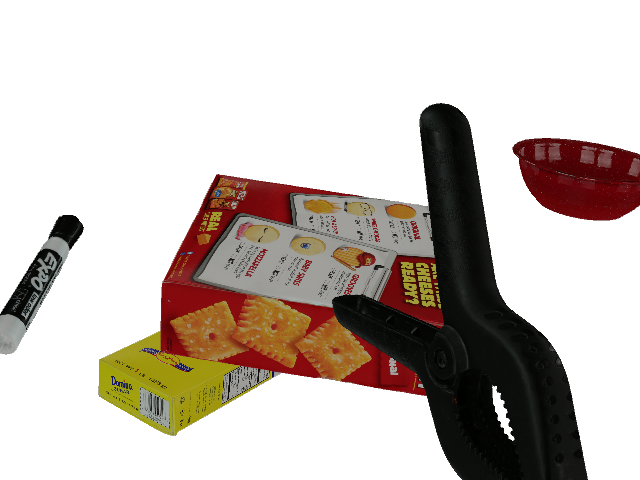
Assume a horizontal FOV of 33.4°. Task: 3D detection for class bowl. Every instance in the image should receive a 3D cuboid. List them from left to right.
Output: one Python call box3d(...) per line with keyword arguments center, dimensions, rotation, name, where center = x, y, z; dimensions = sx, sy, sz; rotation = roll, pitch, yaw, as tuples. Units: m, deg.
box3d(center=(0.280, -0.062, 1.132), dimensions=(0.162, 0.055, 0.162), rotation=(6, 20, -2), name="bowl")

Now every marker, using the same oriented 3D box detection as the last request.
box3d(center=(-0.176, 0.023, 0.669), dimensions=(0.020, 0.020, 0.121), rotation=(0, 38, 13), name="marker")

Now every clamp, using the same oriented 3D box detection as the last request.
box3d(center=(0.074, 0.046, 0.528), dimensions=(0.036, 0.165, 0.210), rotation=(-7, 44, -27), name="clamp")

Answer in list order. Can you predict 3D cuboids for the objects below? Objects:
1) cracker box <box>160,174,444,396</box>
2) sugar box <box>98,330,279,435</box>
box3d(center=(0.005, 0.031, 0.793), dimensions=(0.214, 0.072, 0.164), rotation=(9, 31, 4), name="cracker box")
box3d(center=(-0.105, 0.109, 0.972), dimensions=(0.093, 0.048, 0.175), rotation=(22, 31, 31), name="sugar box")
